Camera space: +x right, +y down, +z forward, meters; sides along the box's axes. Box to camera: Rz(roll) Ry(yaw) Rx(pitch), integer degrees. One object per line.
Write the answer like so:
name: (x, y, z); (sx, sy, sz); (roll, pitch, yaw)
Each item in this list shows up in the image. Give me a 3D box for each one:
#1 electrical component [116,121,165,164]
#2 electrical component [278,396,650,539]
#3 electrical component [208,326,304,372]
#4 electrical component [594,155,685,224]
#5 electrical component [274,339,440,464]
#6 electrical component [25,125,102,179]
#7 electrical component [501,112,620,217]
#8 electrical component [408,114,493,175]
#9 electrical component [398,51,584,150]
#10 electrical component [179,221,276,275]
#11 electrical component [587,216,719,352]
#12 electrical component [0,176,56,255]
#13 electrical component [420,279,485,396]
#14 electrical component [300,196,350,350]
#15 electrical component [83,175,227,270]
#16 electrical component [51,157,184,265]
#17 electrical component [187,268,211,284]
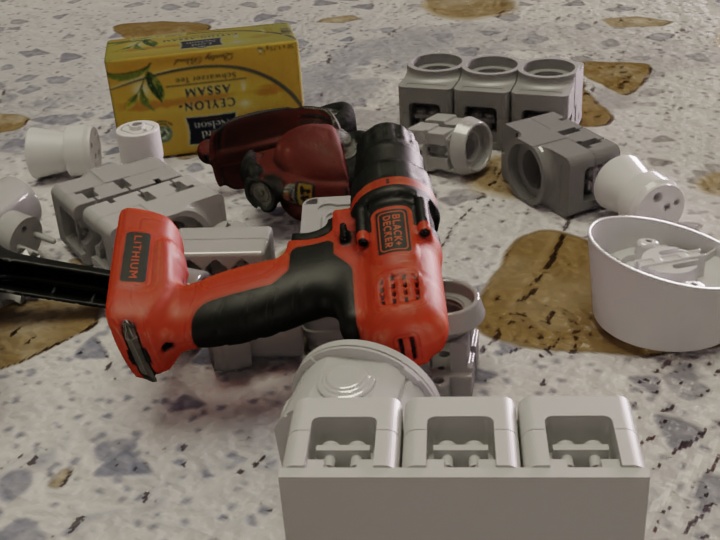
electrical component: (-0.177, -0.088, 0.876); (0.044, 0.065, 0.044); (-3, 29, 2)
electrical component: (0.045, 0.106, 0.479); (0.150, 0.089, 0.061); (-1, 30, 5)
electrical component: (-0.066, 0.037, 0.661); (0.055, 0.045, 0.045); (-11, 30, -12)
electrical component: (0.205, -0.054, 0.791); (0.045, 0.045, 0.055); (-13, 31, -16)
electrical component: (-0.002, 0.079, 0.544); (0.080, 0.080, 0.051); (6, 36, 17)
electrical component: (-0.257, -0.103, 0.931); (0.055, 0.045, 0.045); (-3, 29, 1)
electrical component: (0.152, -0.083, 0.842); (0.056, 0.050, 0.089); (-17, 32, -22)
electrical component: (0.077, -0.105, 0.896); (0.055, 0.048, 0.066); (12, 32, 40)
electrical component: (0.118, -0.154, 0.961); (0.150, 0.061, 0.089); (7, 31, 18)
electrical component: (-0.091, -0.009, 0.743); (0.066, 0.047, 0.076); (-1, 29, 6)
electrical component: (0.190, 0.005, 0.667); (0.099, 0.064, 0.099); (-3, 29, 2)
electrical component: (-0.265, -0.028, 0.801); (0.079, 0.043, 0.077); (19, 40, 18)
electrical component: (0.049, 0.039, 0.632); (0.048, 0.055, 0.066); (3, 30, 11)
electrical component: (0.000, 0.000, 0.706); (0.078, 0.057, 0.113); (-3, 29, 1)
electrical component: (-0.144, -0.027, 0.777); (0.089, 0.050, 0.056); (-22, 34, -29)
electrical component: (-0.182, -0.048, 0.819); (0.089, 0.050, 0.056); (-20, 33, -28)
electrical component: (-0.123, 0.023, 0.685); (0.047, 0.055, 0.055); (7, 31, 11)
